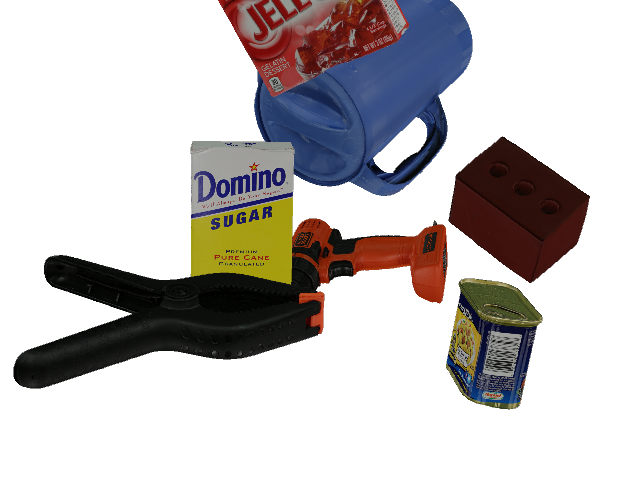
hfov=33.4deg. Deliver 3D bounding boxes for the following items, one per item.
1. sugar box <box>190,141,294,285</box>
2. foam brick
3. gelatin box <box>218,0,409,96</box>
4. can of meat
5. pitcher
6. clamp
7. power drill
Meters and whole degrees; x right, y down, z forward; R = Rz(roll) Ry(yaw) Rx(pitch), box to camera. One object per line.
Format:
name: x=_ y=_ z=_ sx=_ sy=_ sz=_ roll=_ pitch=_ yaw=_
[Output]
sugar box: x=-0.071 y=0.000 z=0.963 sx=0.093 sy=0.176 sz=0.048 roll=-1 pitch=15 yaw=-5
foam brick: x=0.134 y=-0.021 z=0.728 sx=0.078 sy=0.051 sz=0.053 roll=39 pitch=61 yaw=24
gelatin box: x=-0.007 y=-0.131 z=0.598 sx=0.089 sy=0.073 sz=0.030 roll=-19 pitch=21 yaw=29
can of meat: x=0.151 y=0.090 z=0.944 sx=0.057 sy=0.084 sz=0.102 roll=7 pitch=16 yaw=-9
pitcher: x=0.061 y=-0.158 z=1.092 sx=0.145 sy=0.149 sz=0.242 roll=13 pitch=38 yaw=36
clamp: x=-0.104 y=0.047 z=0.746 sx=0.209 sy=0.036 sz=0.165 roll=-3 pitch=25 yaw=-13
power drill: x=0.043 y=0.031 z=1.176 sx=0.188 sy=0.057 sz=0.184 roll=1 pitch=30 yaw=12
